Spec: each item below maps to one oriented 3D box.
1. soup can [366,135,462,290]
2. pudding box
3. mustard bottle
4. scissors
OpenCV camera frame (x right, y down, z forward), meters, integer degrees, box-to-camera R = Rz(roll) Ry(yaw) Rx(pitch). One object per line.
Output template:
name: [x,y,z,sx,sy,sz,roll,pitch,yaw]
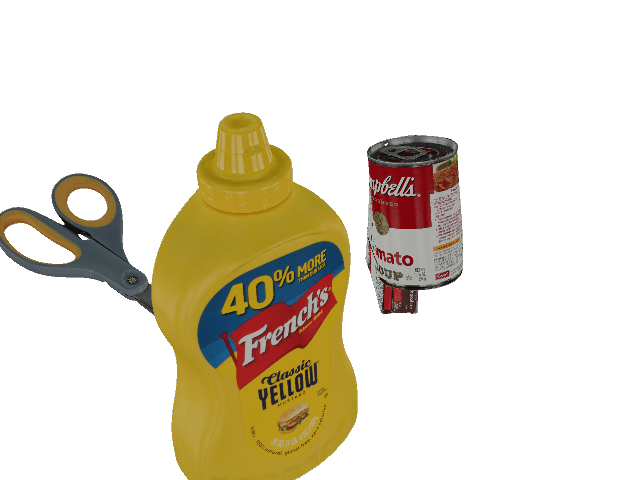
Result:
soup can: [0.073,-0.022,0.810,0.068,0.102,0.068,-5,22,2]
pudding box: [0.069,0.004,1.013,0.039,0.090,0.113,-2,28,-6]
mustard bottle: [-0.030,0.029,0.496,0.096,0.192,0.058,-22,39,-26]
scissors: [-0.126,0.013,0.734,0.202,0.096,0.016,22,-36,9]
